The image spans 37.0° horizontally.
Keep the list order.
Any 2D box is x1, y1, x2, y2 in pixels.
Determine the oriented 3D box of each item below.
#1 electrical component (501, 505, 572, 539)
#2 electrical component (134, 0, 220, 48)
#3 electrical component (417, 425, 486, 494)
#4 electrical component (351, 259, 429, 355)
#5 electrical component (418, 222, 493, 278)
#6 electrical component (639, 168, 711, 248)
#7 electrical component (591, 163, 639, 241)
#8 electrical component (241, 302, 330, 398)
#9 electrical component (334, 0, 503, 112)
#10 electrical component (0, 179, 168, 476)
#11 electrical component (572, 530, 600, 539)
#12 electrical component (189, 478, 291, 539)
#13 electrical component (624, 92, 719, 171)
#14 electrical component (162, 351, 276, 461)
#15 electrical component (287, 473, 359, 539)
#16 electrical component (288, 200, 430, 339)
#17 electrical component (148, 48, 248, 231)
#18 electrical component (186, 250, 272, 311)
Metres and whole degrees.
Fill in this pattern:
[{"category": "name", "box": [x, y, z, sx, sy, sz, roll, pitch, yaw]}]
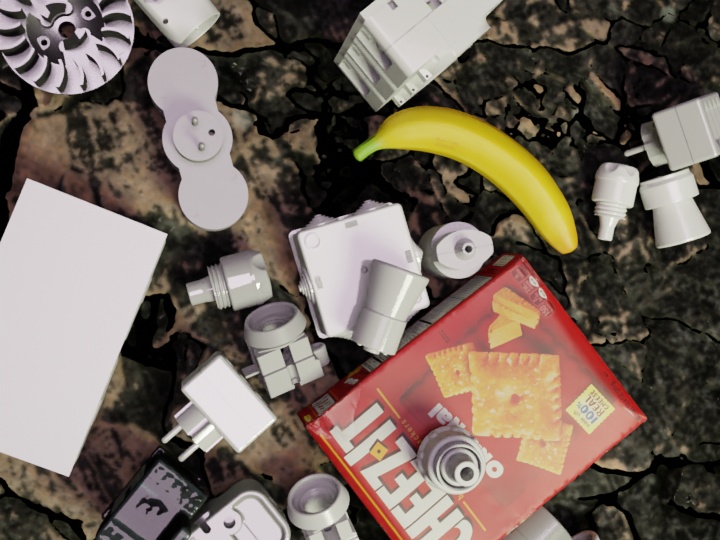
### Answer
[{"category": "electrical component", "box": [0.134, 0.213, 0.848, 0.047, 0.055, 0.055, -42, 95, -10]}, {"category": "electrical component", "box": [-0.134, -0.221, 0.815, 0.079, 0.043, 0.077, -41, 95, -6]}, {"category": "electrical component", "box": [0.069, 0.138, 0.762, 0.048, 0.062, 0.048, 0, 91, -8]}, {"category": "electrical component", "box": [0.019, 0.029, 0.788, 0.044, 0.044, 0.065, 20, 92, -8]}, {"category": "electrical component", "box": [0.073, -0.015, 0.826, 0.043, 0.081, 0.043, 0, 90, -9]}, {"category": "electrical component", "box": [0.255, -0.050, 0.872, 0.045, 0.045, 0.055, -18, 92, -8]}, {"category": "electrical component", "box": [0.204, -0.054, 0.870, 0.035, 0.035, 0.061, 12, 90, -8]}, {"category": "electrical component", "box": [-0.060, 0.058, 0.815, 0.066, 0.048, 0.055, -22, 119, -13]}, {"category": "electrical component", "box": [0.042, -0.172, 0.788, 0.089, 0.150, 0.061, -40, 94, -7]}, {"category": "electrical component", "box": [-0.226, 0.041, 0.791, 0.105, 0.060, 0.186, 22, 86, -8]}, {"category": "electrical component", "box": [0.188, 0.243, 0.860, 0.045, 0.045, 0.055, -40, 96, -7]}, {"category": "electrical component", "box": [-0.102, 0.205, 0.809, 0.095, 0.059, 0.053, -38, 95, -7]}, {"category": "electrical component", "box": [0.250, -0.106, 0.862, 0.076, 0.083, 0.047, -18, 93, 30]}, {"category": "electrical component", "box": [-0.114, 0.111, 0.814, 0.077, 0.047, 0.065, -41, 96, -7]}, {"category": "electrical component", "box": [-0.028, 0.188, 0.816, 0.048, 0.066, 0.055, -22, 126, -8]}, {"category": "electrical component", "box": [0.000, 0.000, 0.831, 0.100, 0.048, 0.099, -17, 92, -8]}, {"category": "electrical component", "box": [-0.121, -0.098, 0.801, 0.052, 0.074, 0.138, -15, 92, -8]}, {"category": "electrical component", "box": [-0.100, 0.011, 0.819, 0.062, 0.043, 0.043, -15, 92, -7]}]
